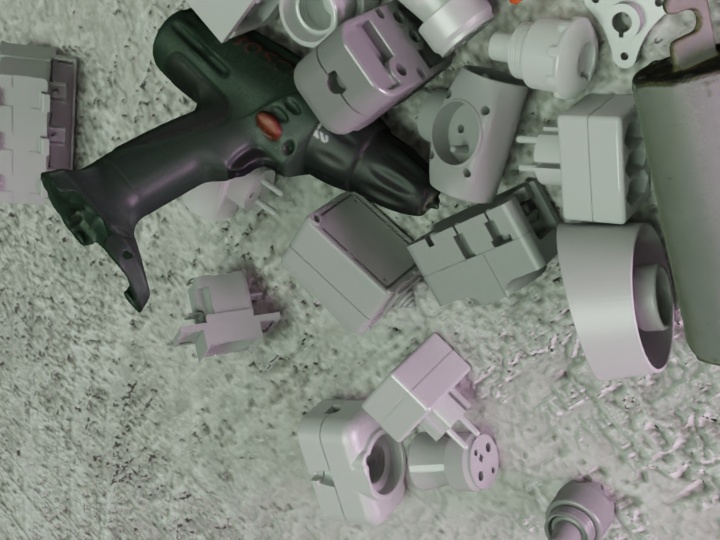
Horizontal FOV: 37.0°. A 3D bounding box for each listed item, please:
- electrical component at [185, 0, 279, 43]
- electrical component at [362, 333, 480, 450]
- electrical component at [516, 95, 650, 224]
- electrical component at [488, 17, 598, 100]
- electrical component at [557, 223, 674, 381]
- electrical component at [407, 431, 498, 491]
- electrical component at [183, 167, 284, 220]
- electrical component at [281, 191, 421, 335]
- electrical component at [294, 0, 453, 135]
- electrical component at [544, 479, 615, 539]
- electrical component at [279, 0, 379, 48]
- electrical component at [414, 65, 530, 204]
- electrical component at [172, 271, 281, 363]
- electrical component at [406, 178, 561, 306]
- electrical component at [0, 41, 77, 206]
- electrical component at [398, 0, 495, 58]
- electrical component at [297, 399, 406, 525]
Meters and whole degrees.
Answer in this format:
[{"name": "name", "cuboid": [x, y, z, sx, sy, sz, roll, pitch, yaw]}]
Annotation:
[{"name": "electrical component", "cuboid": [-0.063, -0.234, 0.691, 0.089, 0.062, 0.150, 50, 131, 2]}, {"name": "electrical component", "cuboid": [0.055, 0.098, 0.784, 0.077, 0.066, 0.047, 44, 131, 8]}, {"name": "electrical component", "cuboid": [0.131, -0.069, 0.653, 0.077, 0.047, 0.065, 7, 118, 32]}, {"name": "electrical component", "cuboid": [0.107, -0.129, 0.641, 0.062, 0.048, 0.048, 18, 123, 34]}, {"name": "electrical component", "cuboid": [0.153, 0.018, 0.654, 0.064, 0.099, 0.099, -6, 110, 30]}, {"name": "electrical component", "cuboid": [0.070, 0.144, 0.812, 0.055, 0.045, 0.045, -7, 110, 37]}, {"name": "electrical component", "cuboid": [-0.090, -0.071, 0.810, 0.079, 0.044, 0.077, 35, 129, 15]}, {"name": "electrical component", "cuboid": [0.000, 0.000, 0.772, 0.096, 0.062, 0.061, 43, 132, 9]}, {"name": "electrical component", "cuboid": [0.006, -0.127, 0.678, 0.059, 0.095, 0.053, -33, 93, 42]}, {"name": "electrical component", "cuboid": [0.151, 0.180, 0.762, 0.043, 0.062, 0.043, 16, 122, 28]}, {"name": "electrical component", "cuboid": [-0.019, -0.172, 0.698, 0.045, 0.055, 0.045, 16, 122, 28]}, {"name": "electrical component", "cuboid": [0.063, -0.093, 0.687, 0.079, 0.044, 0.077, 34, 117, 41]}, {"name": "electrical component", "cuboid": [-0.110, 0.036, 0.862, 0.042, 0.081, 0.063, 132, 127, -62]}, {"name": "electrical component", "cuboid": [0.087, -0.014, 0.712, 0.089, 0.050, 0.055, -24, 99, 41]}, {"name": "electrical component", "cuboid": [-0.280, -0.119, 0.896, 0.079, 0.063, 0.121, 4, 125, -12]}, {"name": "electrical component", "cuboid": [0.050, -0.165, 0.660, 0.045, 0.045, 0.055, -36, 91, 41]}, {"name": "electrical component", "cuboid": [-0.003, 0.154, 0.862, 0.059, 0.054, 0.095, -3, 112, 36]}]
